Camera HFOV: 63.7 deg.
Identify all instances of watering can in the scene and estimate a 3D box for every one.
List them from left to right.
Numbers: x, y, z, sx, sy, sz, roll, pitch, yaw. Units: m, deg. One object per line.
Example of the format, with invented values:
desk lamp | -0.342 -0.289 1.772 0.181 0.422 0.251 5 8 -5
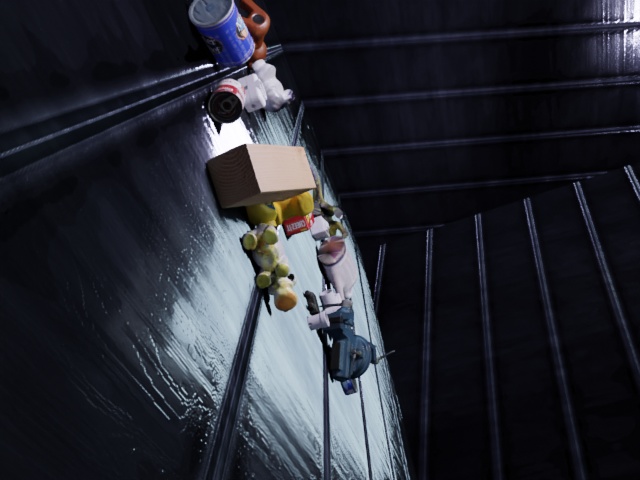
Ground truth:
watering can | 0.069 0.129 1.827 0.356 0.103 0.220 -79 149 -53

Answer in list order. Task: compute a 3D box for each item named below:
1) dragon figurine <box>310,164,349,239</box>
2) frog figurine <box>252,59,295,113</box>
dragon figurine | 0.006 -0.104 2.074 0.242 0.122 0.410 170 -97 -80
frog figurine | -0.170 -0.493 1.658 0.158 0.121 0.141 39 35 -25
